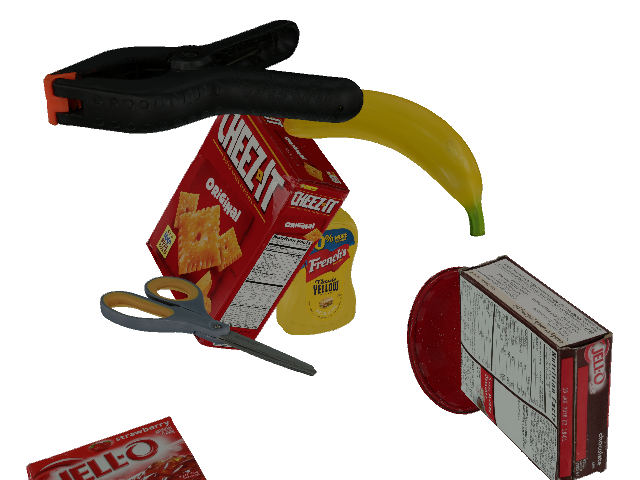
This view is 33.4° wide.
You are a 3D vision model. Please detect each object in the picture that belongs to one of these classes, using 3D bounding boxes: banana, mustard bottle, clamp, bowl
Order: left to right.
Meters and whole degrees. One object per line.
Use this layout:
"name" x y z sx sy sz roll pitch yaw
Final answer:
"clamp" -0.070 -0.095 0.614 0.171 0.039 0.120 -3 25 -12
"mustard bottle" -0.002 0.015 1.255 0.096 0.192 0.058 -9 28 -23
"banana" 0.049 -0.075 0.794 0.198 0.070 0.037 33 20 33
"bowl" 0.171 0.107 1.148 0.161 0.162 0.055 0 -5 -37

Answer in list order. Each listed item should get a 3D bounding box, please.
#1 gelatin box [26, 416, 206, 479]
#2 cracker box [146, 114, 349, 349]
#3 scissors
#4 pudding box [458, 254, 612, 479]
"gelatin box" -0.113 0.141 0.598 0.089 0.030 0.073 -16 28 -20
"cracker box" -0.082 -0.022 1.079 0.071 0.214 0.164 9 34 -39
"scissors" -0.085 0.067 0.889 0.202 0.016 0.096 12 25 15
"pudding box" 0.122 0.072 0.618 0.039 0.090 0.114 -13 26 -20
